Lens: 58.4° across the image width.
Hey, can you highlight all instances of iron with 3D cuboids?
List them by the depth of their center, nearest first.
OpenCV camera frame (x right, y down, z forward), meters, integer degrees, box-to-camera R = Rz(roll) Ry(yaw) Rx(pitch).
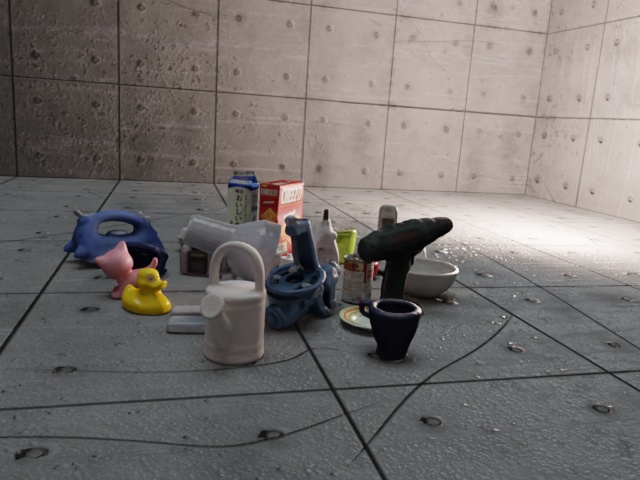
[{"bbox_3d":[-0.519,-0.016,1.487,0.259,0.141,0.118,-7,16,-41],"label":"iron"}]

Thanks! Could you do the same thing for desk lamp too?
[{"bbox_3d":[-0.177,0.061,1.066,0.203,0.213,0.118,2,12,-9],"label":"desk lamp"}]

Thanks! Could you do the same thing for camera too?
[{"bbox_3d":[-0.269,0.029,1.454,0.143,0.101,0.137,4,12,3],"label":"camera"}]

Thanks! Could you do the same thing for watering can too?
[{"bbox_3d":[-0.139,0.100,0.939,0.101,0.194,0.172,2,12,-7],"label":"watering can"}]

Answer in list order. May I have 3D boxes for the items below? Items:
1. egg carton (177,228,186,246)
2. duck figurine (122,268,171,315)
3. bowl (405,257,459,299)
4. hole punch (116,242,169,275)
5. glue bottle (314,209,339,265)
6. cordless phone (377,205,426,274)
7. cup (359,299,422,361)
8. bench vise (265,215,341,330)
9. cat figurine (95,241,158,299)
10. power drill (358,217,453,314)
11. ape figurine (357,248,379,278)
[{"bbox_3d":[-0.333,0.005,1.620,0.107,0.069,0.149,-5,15,-36],"label":"egg carton"},{"bbox_3d":[-0.347,0.097,1.144,0.104,0.086,0.078,9,13,22],"label":"duck figurine"},{"bbox_3d":[0.244,0.096,1.370,0.167,0.075,0.167,4,12,-1],"label":"bowl"},{"bbox_3d":[-0.426,0.041,1.371,0.108,0.091,0.101,5,12,4],"label":"hole punch"},{"bbox_3d":[0.014,0.005,1.483,0.078,0.173,0.037,3,12,-5],"label":"glue bottle"},{"bbox_3d":[0.215,0.001,1.542,0.147,0.185,0.094,3,12,-4],"label":"cordless phone"},{"bbox_3d":[0.115,0.156,0.996,0.117,0.095,0.092,12,15,34],"label":"cup"},{"bbox_3d":[-0.036,0.052,1.138,0.121,0.220,0.208,8,13,17],"label":"bench vise"},{"bbox_3d":[-0.406,0.062,1.214,0.128,0.118,0.067,1,13,-15],"label":"cat figurine"},{"bbox_3d":[0.182,0.054,1.222,0.230,0.208,0.075,-3,14,-30],"label":"power drill"},{"bbox_3d":[0.112,0.055,1.478,0.077,0.092,0.076,8,13,17],"label":"ape figurine"}]
